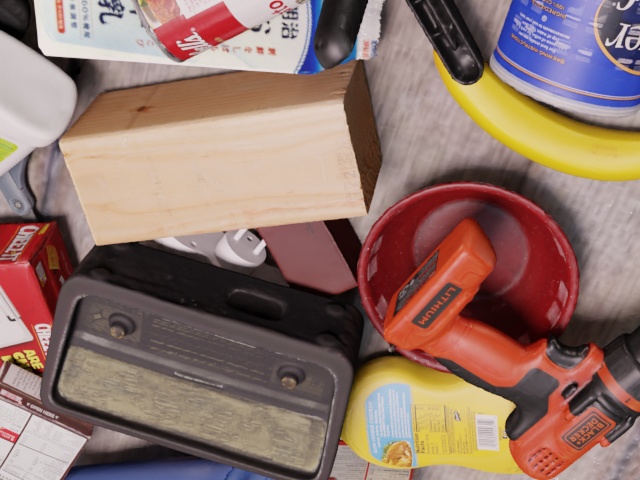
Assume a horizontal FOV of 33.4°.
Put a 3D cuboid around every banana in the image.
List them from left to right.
[{"bbox_3d":[0.167,-0.083,0.747,0.198,0.037,0.070,17,115,4],"label":"banana"}]

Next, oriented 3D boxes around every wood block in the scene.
[{"bbox_3d":[-0.067,-0.065,0.774,0.206,0.090,0.090,-6,120,15],"label":"wood block"}]

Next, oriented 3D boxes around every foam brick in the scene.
[{"bbox_3d":[-0.005,0.001,0.819,0.053,0.051,0.078,-20,111,20],"label":"foam brick"}]

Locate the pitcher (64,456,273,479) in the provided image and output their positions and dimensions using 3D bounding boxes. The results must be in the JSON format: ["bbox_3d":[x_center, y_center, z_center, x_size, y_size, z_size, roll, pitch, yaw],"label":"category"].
[{"bbox_3d":[-0.125,0.246,0.911,0.243,0.145,0.149,-9,132,37],"label":"pitcher"}]

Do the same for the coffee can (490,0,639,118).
[{"bbox_3d":[0.176,-0.161,0.667,0.103,0.102,0.140,17,119,3],"label":"coffee can"}]

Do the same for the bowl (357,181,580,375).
[{"bbox_3d":[0.111,0.020,0.800,0.162,0.055,0.162,5,118,9],"label":"bowl"}]

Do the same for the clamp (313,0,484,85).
[{"bbox_3d":[0.032,-0.194,0.660,0.036,0.164,0.210,-15,90,37],"label":"clamp"}]

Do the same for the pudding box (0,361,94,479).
[{"bbox_3d":[-0.243,0.161,0.888,0.090,0.039,0.114,28,131,-13],"label":"pudding box"}]

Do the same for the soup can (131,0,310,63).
[{"bbox_3d":[-0.057,-0.160,0.653,0.102,0.068,0.068,-22,110,18],"label":"soup can"}]

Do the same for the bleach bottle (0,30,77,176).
[{"bbox_3d":[-0.289,-0.067,0.816,0.102,0.068,0.251,34,140,-24],"label":"bleach bottle"}]

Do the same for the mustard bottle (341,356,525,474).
[{"bbox_3d":[0.077,0.141,0.868,0.192,0.058,0.096,-1,116,13],"label":"mustard bottle"}]

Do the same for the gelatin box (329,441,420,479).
[{"bbox_3d":[0.042,0.206,0.891,0.073,0.089,0.030,-1,117,12],"label":"gelatin box"}]

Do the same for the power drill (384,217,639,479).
[{"bbox_3d":[0.154,0.069,0.750,0.187,0.057,0.185,37,117,-8],"label":"power drill"}]

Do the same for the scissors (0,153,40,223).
[{"bbox_3d":[-0.234,-0.044,0.862,0.096,0.016,0.201,-24,110,33],"label":"scissors"}]

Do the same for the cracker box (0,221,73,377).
[{"bbox_3d":[-0.306,0.069,0.901,0.214,0.072,0.164,-2,125,13],"label":"cracker box"}]

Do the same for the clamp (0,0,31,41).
[{"bbox_3d":[-0.255,-0.175,0.731,0.120,0.039,0.172,12,160,-5],"label":"clamp"}]
